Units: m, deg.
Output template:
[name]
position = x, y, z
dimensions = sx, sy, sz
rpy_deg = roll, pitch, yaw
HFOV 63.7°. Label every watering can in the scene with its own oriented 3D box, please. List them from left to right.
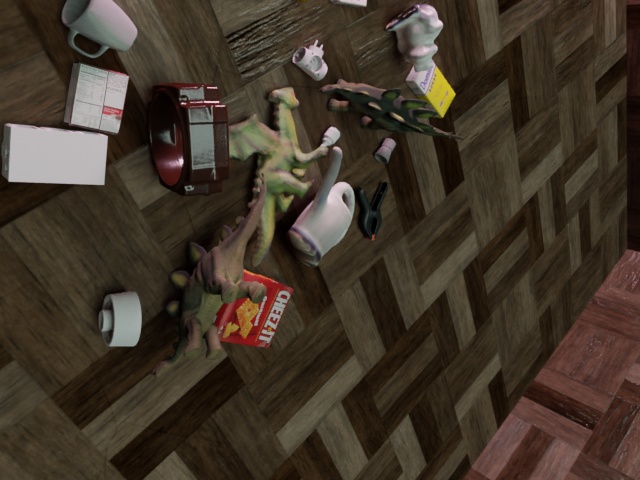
[watering can]
position = 0.004, -0.064, 1.263
dimensions = 0.227, 0.105, 0.340
rpy_deg = -50, 155, -18

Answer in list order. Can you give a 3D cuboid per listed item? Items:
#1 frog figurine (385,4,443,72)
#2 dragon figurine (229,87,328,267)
[frog figurine]
position = 0.268, -0.539, 1.374
dimensions = 0.157, 0.136, 0.125
rpy_deg = 51, 39, -20
[dragon figurine]
position = -0.135, -0.165, 1.173
dimensions = 0.240, 0.122, 0.414
rpy_deg = 32, 78, -25
